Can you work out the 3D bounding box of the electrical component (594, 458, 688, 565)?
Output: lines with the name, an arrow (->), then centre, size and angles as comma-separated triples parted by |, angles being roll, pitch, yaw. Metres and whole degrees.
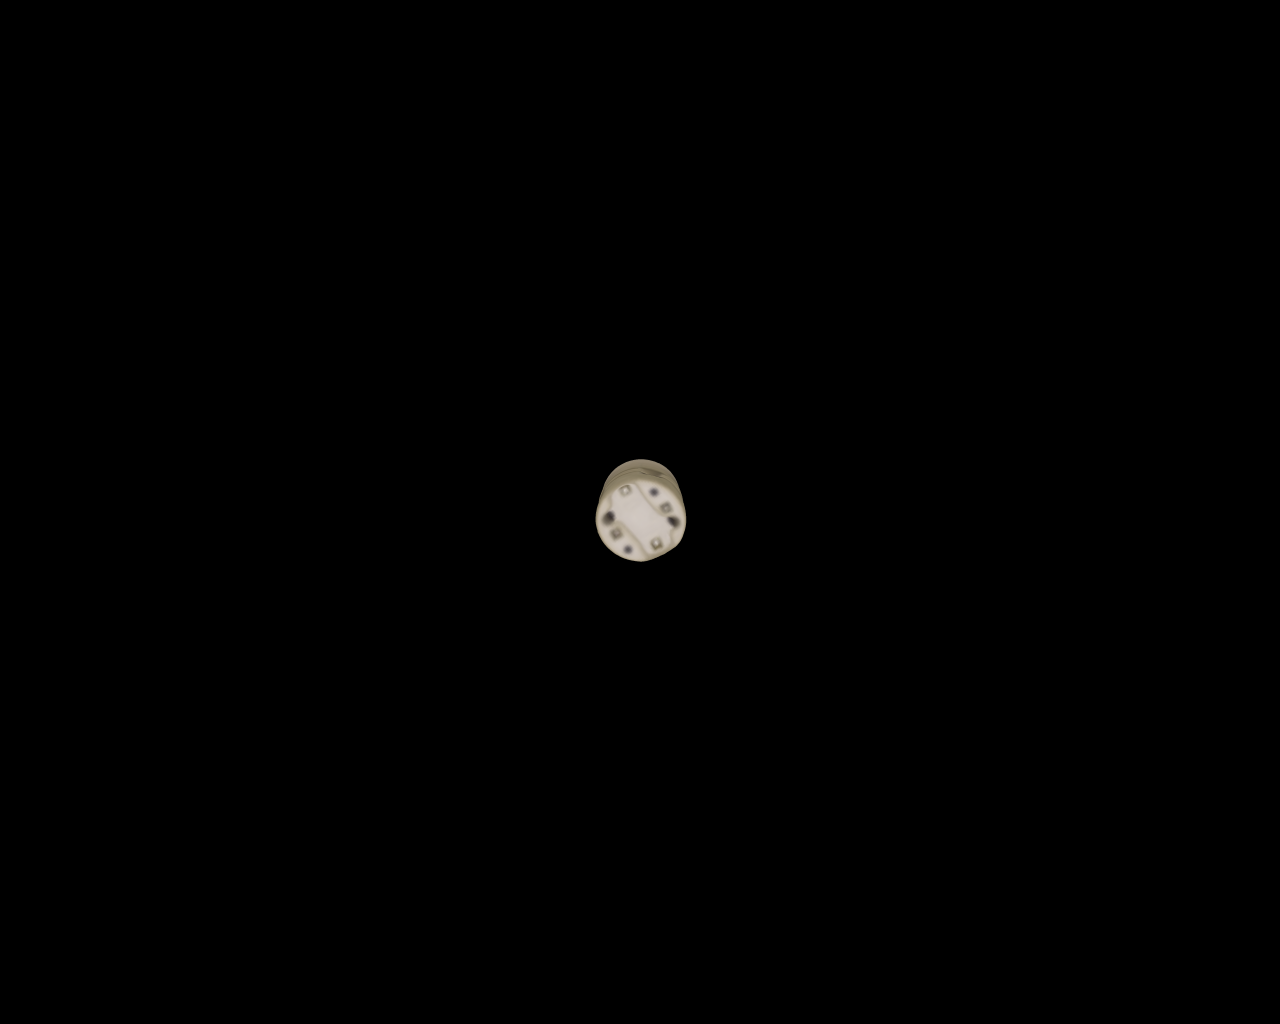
electrical component -> 0.001, -0.003, 0.650 | 0.055, 0.055, 0.047 | 0, 21, 0
